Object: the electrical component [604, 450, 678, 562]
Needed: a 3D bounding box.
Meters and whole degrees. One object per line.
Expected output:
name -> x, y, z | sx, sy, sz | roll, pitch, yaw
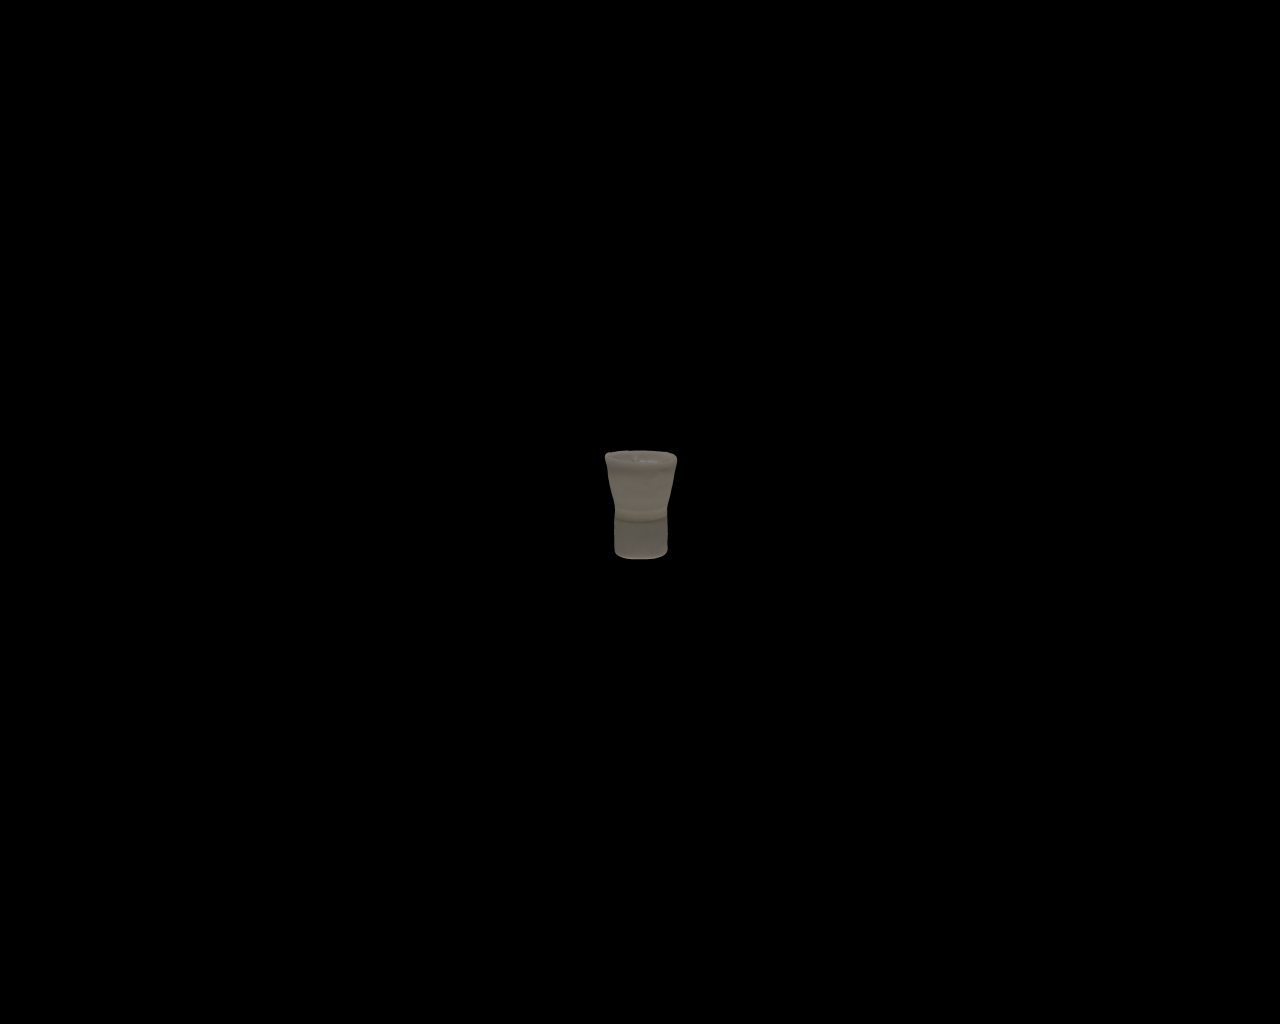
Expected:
electrical component -> 0.001, -0.003, 0.650 | 0.044, 0.065, 0.044 | 0, 12, 0
